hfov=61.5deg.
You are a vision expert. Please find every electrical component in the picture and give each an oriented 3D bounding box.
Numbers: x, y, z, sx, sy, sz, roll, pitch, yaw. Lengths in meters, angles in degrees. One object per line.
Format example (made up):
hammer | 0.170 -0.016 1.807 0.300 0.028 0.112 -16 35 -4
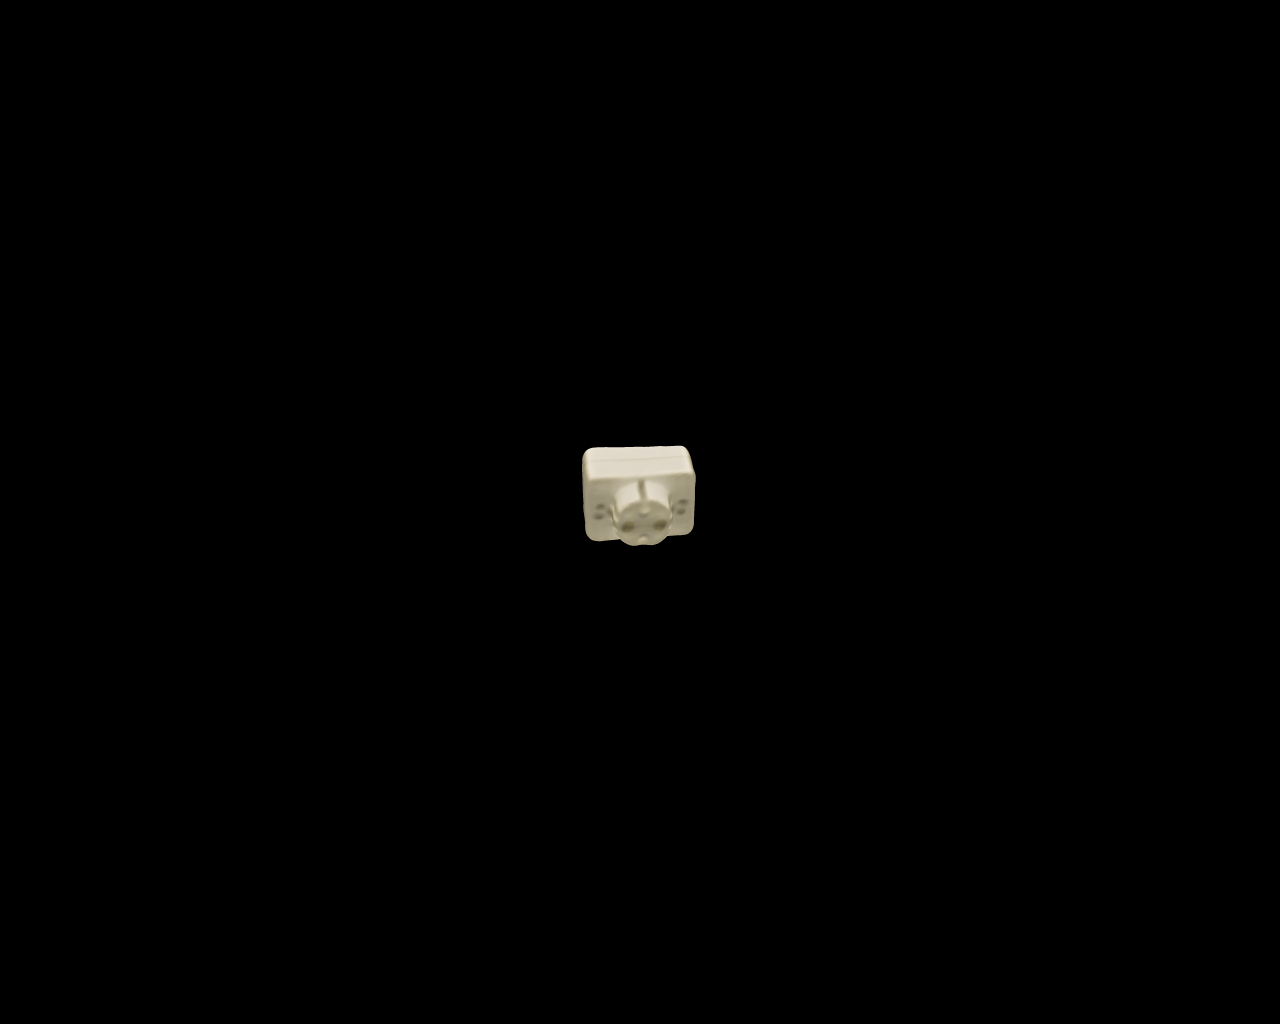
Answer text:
electrical component | 0.001 -0.003 0.650 0.066 0.047 0.077 -3 32 -5
